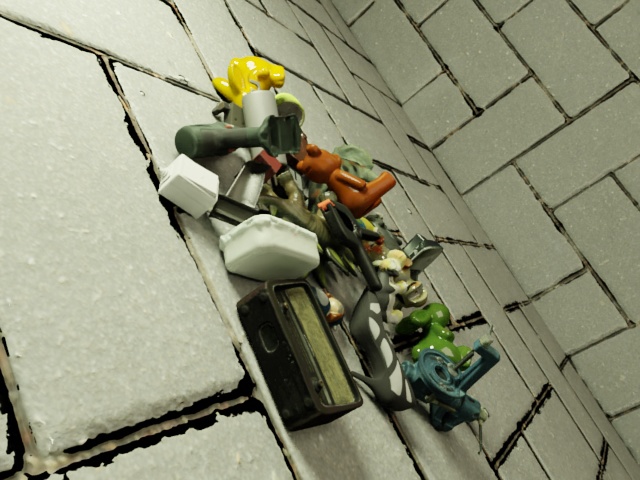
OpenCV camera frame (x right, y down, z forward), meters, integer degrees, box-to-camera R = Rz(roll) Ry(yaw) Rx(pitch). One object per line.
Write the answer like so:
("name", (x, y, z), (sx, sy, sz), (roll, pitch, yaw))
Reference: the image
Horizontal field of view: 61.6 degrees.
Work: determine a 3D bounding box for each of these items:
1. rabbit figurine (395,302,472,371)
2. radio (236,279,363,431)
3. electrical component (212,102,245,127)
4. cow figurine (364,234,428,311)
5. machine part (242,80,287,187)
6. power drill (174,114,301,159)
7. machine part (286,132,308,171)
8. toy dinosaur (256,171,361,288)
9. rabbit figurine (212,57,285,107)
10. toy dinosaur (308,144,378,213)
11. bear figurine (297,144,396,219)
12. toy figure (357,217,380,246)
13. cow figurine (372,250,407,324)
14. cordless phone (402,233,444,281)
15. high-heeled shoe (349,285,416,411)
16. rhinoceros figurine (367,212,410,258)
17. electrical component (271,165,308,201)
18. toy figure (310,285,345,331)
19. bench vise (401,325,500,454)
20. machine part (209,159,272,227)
("rabbit figurine", (0.256, 0.221, 1.256), (0.159, 0.121, 0.170), (21, 50, -16))
("radio", (-0.034, 0.173, 0.839), (0.131, 0.073, 0.230), (11, 47, -57))
("electrical component", (-0.192, -0.268, 1.197), (0.102, 0.045, 0.078), (11, 75, -53))
("cow figurine", (0.178, 0.091, 1.294), (0.195, 0.085, 0.127), (43, -25, 27))
("machine part", (-0.121, -0.233, 1.170), (0.079, 0.079, 0.243), (7, 70, -59))
("power drill", (-0.141, -0.196, 1.011), (0.232, 0.208, 0.085), (-23, 118, -58))
("machine part", (-0.085, -0.237, 1.329), (0.179, 0.056, 0.179), (39, 28, -26))
("toy dinosaur", (-0.002, -0.003, 1.116), (0.471, 0.105, 0.198), (22, 46, -50))
("rabbit figurine", (-0.166, -0.357, 1.281), (0.162, 0.122, 0.173), (28, 50, -39))
("toy dinosaur", (0.043, -0.155, 1.389), (0.192, 0.131, 0.405), (44, 30, 19))
("bear figurine", (0.052, -0.142, 1.215), (0.132, 0.120, 0.196), (-36, 76, -33))
("toy figure", (0.081, -0.027, 1.316), (0.180, 0.082, 0.089), (12, 49, -53))
("cow figurine", (0.138, 0.101, 1.170), (0.098, 0.068, 0.167), (10, 88, -49))
("cordless phone", (0.253, 0.080, 1.400), (0.088, 0.146, 0.184), (37, 27, -10))
("high-heeled shoe", (0.133, 0.207, 1.059), (0.145, 0.086, 0.249), (26, 49, -14))
("rhinoceros figurine", (0.166, 0.003, 1.427), (0.112, 0.073, 0.190), (40, 17, -34))
("electrical component", (-0.072, -0.135, 1.224), (0.074, 0.048, 0.119), (37, 30, -33))
("toy figure", (0.001, 0.125, 0.994), (0.154, 0.058, 0.064), (29, 62, -46))
("bench vise", (0.283, 0.284, 1.087), (0.224, 0.240, 0.129), (36, 28, 1))
("machine part", (-0.133, -0.081, 0.927), (0.084, 0.039, 0.139), (22, 60, 3))
